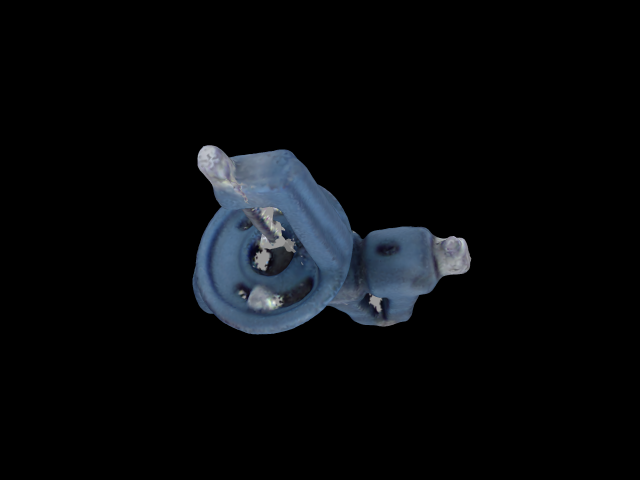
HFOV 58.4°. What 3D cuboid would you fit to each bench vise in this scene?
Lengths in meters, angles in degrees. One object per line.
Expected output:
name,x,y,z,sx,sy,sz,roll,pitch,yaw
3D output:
bench vise,0.000,-0.009,0.405,0.207,0.220,0.121,-16,66,-7
